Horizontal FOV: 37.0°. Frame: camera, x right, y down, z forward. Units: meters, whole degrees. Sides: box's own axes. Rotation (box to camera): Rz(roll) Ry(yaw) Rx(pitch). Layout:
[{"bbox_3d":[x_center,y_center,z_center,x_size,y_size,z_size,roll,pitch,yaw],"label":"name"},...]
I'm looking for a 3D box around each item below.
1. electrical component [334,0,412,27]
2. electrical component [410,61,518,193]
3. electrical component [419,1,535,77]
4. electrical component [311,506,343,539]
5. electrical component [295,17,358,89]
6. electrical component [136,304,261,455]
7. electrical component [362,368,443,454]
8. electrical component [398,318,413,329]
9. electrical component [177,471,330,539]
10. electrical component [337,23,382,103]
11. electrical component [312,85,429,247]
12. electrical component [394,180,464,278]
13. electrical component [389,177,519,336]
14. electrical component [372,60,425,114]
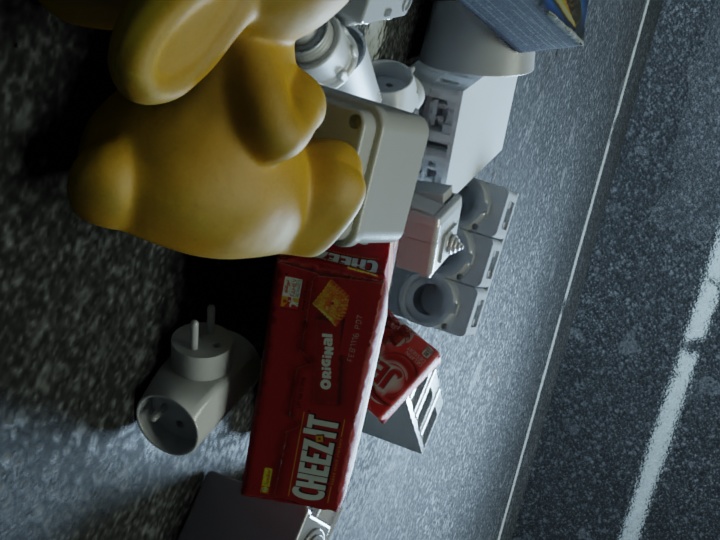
[{"bbox_3d":[0.010,-0.205,0.678,0.100,0.048,0.099,-37,151,-62],"label":"electrical component"},{"bbox_3d":[0.086,-0.141,0.980,0.186,0.060,0.105,-43,147,-58],"label":"electrical component"},{"bbox_3d":[0.103,-0.196,0.919,0.099,0.099,0.064,-17,117,-70],"label":"electrical component"},{"bbox_3d":[-0.076,0.224,0.837,0.121,0.079,0.063,-64,-177,-26],"label":"electrical component"},{"bbox_3d":[-0.031,-0.139,0.650,0.048,0.048,0.062,-68,156,-12],"label":"electrical component"},{"bbox_3d":[-0.095,0.058,0.647,0.077,0.043,0.079,-48,150,-53],"label":"electrical component"},{"bbox_3d":[0.021,0.102,0.974,0.150,0.089,0.061,73,39,-62],"label":"electrical component"},{"bbox_3d":[0.034,0.067,1.062,0.062,0.048,0.048,-50,153,-67],"label":"electrical component"},{"bbox_3d":[-0.078,0.199,0.751,0.048,0.100,0.099,49,60,-56],"label":"electrical component"},{"bbox_3d":[-0.011,-0.125,0.726,0.081,0.043,0.043,66,44,-65],"label":"electrical component"},{"bbox_3d":[-0.027,-0.065,0.608,0.057,0.113,0.078,-3,111,-52],"label":"electrical component"},{"bbox_3d":[0.041,-0.040,0.882,0.062,0.096,0.061,-44,147,-57],"label":"electrical component"},{"bbox_3d":[0.088,-0.018,1.058,0.062,0.089,0.150,5,102,-72],"label":"electrical component"},{"bbox_3d":[0.026,-0.129,0.836,0.077,0.043,0.079,90,25,-46],"label":"electrical component"}]
